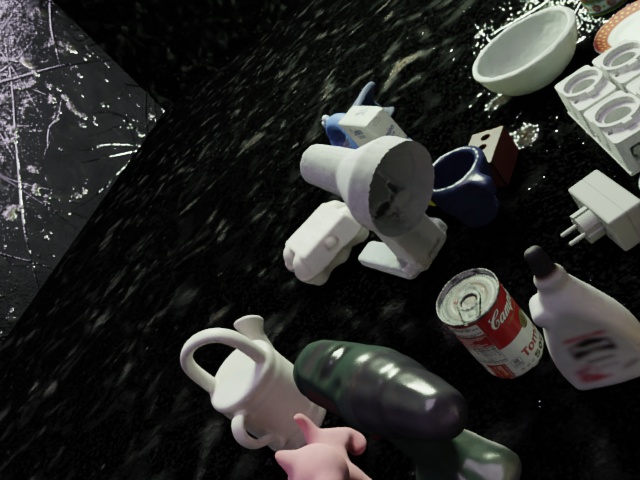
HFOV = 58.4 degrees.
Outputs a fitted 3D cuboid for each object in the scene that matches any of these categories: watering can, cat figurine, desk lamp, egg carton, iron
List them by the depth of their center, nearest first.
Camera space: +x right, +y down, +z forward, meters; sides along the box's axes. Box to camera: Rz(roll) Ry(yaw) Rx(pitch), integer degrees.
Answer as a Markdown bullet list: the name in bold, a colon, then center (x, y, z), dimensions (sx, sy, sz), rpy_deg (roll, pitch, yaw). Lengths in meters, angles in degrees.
- **cat figurine**: center (0.001, 0.232, 0.591), dimensions (0.067, 0.118, 0.127), rpy_deg (-40, 28, 9)
- **watering can**: center (-0.090, 0.171, 0.715), dimensions (0.101, 0.194, 0.172), rpy_deg (-43, 28, 3)
- **desk lamp**: center (0.078, -0.046, 0.766), dimensions (0.118, 0.214, 0.202), rpy_deg (-53, 29, -15)
- **egg carton**: center (0.009, 0.003, 0.948), dimensions (0.150, 0.069, 0.107), rpy_deg (-47, 28, -5)
- **iron**: center (0.061, -0.183, 1.056), dimensions (0.119, 0.142, 0.257), rpy_deg (-47, 28, -5)

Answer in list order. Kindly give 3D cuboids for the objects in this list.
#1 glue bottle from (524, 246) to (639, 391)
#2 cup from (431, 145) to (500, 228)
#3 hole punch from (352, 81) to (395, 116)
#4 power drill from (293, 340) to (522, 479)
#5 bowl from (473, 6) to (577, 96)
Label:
- **glue bottle**: center (0.213, 0.062, 0.478), dimensions (0.078, 0.173, 0.037), rpy_deg (-29, 31, 26)
- **cup**: center (0.201, -0.059, 0.746), dimensions (0.092, 0.095, 0.117), rpy_deg (-47, 28, -6)
- **hole punch**: center (0.083, -0.256, 1.182), dimensions (0.100, 0.091, 0.109), rpy_deg (-11, 42, 46)
- **power drill**: center (0.079, 0.157, 0.489), dimensions (0.228, 0.209, 0.076), rpy_deg (6, 56, 56)
- **bowl**: center (0.331, -0.282, 0.899), dimensions (0.167, 0.075, 0.167), rpy_deg (-33, 30, 22)
